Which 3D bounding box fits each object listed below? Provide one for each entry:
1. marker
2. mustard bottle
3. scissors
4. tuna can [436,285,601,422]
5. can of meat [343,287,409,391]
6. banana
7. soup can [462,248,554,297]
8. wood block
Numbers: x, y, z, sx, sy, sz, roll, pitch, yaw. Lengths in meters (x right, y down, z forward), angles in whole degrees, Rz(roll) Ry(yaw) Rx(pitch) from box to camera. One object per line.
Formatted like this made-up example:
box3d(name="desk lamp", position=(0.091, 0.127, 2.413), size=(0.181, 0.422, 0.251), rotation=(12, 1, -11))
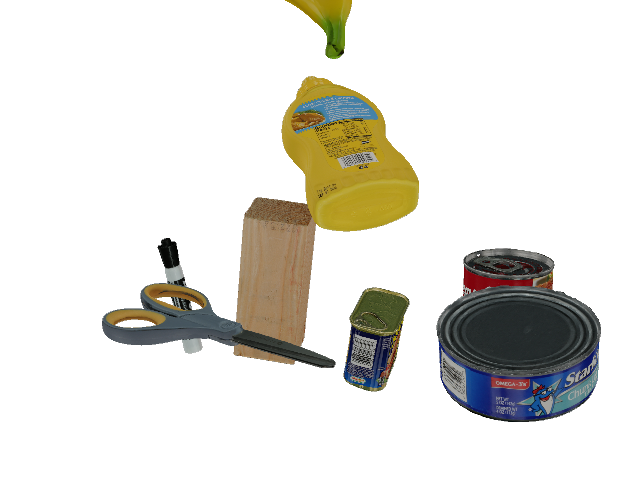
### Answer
box3d(name="marker", position=(-0.142, 0.056, 1.078), size=(0.020, 0.121, 0.020), rotation=(-11, 16, 3))
box3d(name="mustard bottle", position=(0.016, -0.091, 0.980), size=(0.096, 0.058, 0.192), rotation=(-12, 45, -10))
box3d(name="scissors", position=(-0.088, 0.072, 0.793), size=(0.096, 0.016, 0.202), rotation=(-19, 27, -34))
box3d(name="tuna can", position=(0.106, 0.060, 0.573), size=(0.086, 0.034, 0.086), rotation=(-5, 27, 2))
box3d(name="can of meat", position=(0.065, 0.117, 1.261), size=(0.057, 0.084, 0.102), rotation=(14, 26, 11))
box3d(name="banana", position=(-0.052, -0.165, 0.661), size=(0.198, 0.069, 0.037), rotation=(21, -33, 32))
box3d(name="soup can", position=(0.142, 0.064, 0.819), size=(0.068, 0.102, 0.068), rotation=(0, 17, 0))
box3d(name="wood block", position=(-0.063, 0.055, 1.484), size=(0.090, 0.206, 0.090), rotation=(8, 22, 5))
